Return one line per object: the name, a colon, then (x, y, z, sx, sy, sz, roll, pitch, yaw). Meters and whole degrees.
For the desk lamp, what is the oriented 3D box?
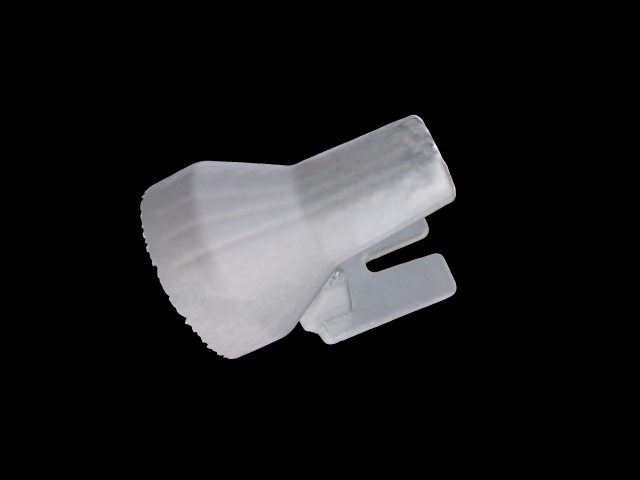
desk lamp: (0.004, 0.001, 0.400, 0.203, 0.213, 0.118, -21, 72, -7)
